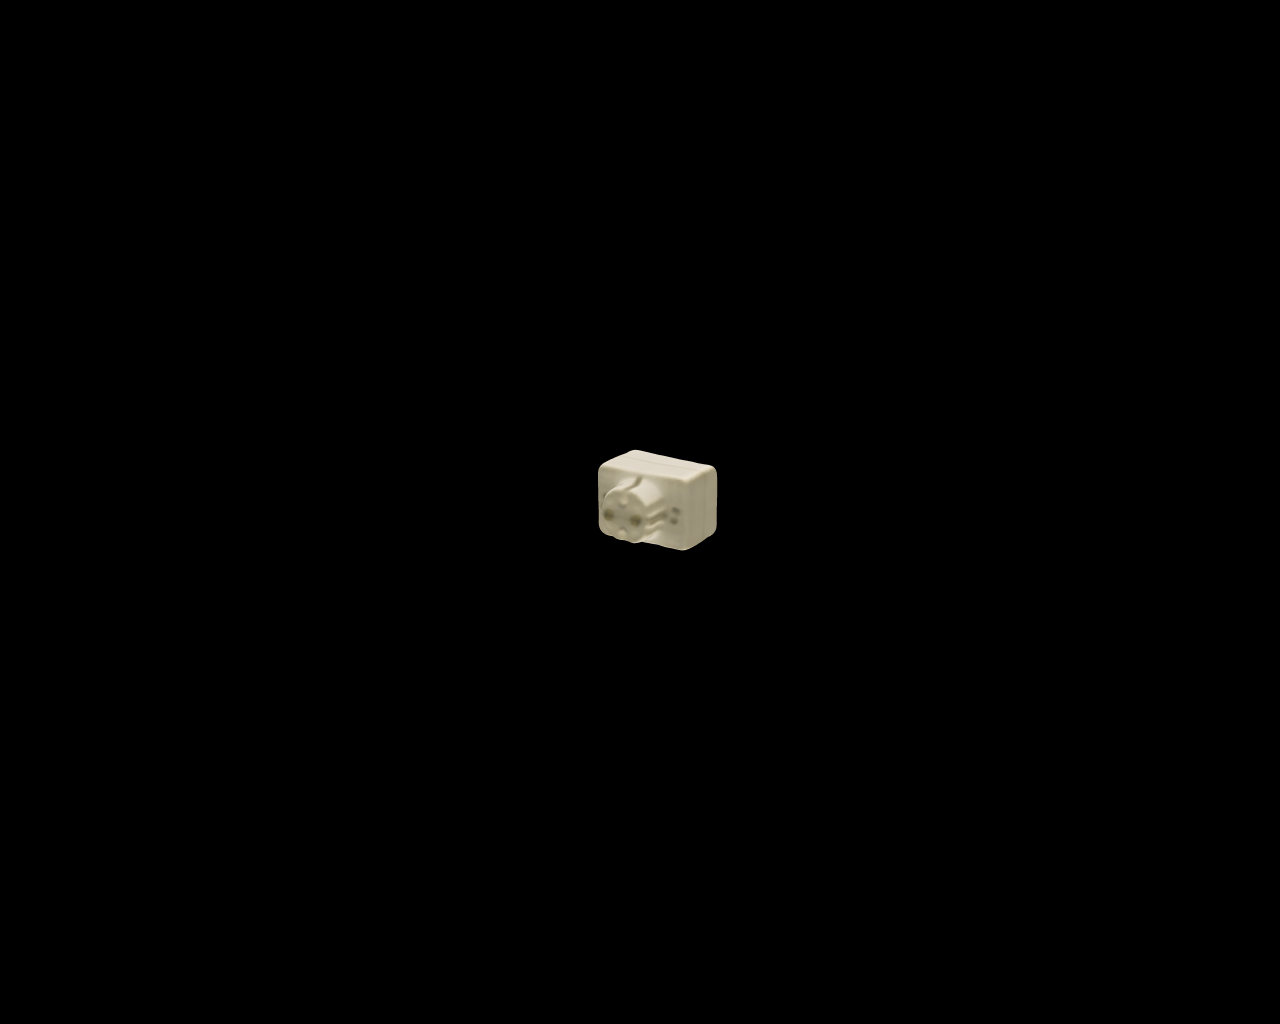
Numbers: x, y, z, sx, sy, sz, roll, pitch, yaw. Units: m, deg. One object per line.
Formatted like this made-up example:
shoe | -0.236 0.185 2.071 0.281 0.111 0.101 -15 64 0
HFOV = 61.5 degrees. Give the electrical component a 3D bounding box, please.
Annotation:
electrical component | 0.001 -0.003 0.650 0.066 0.047 0.077 12 23 31
